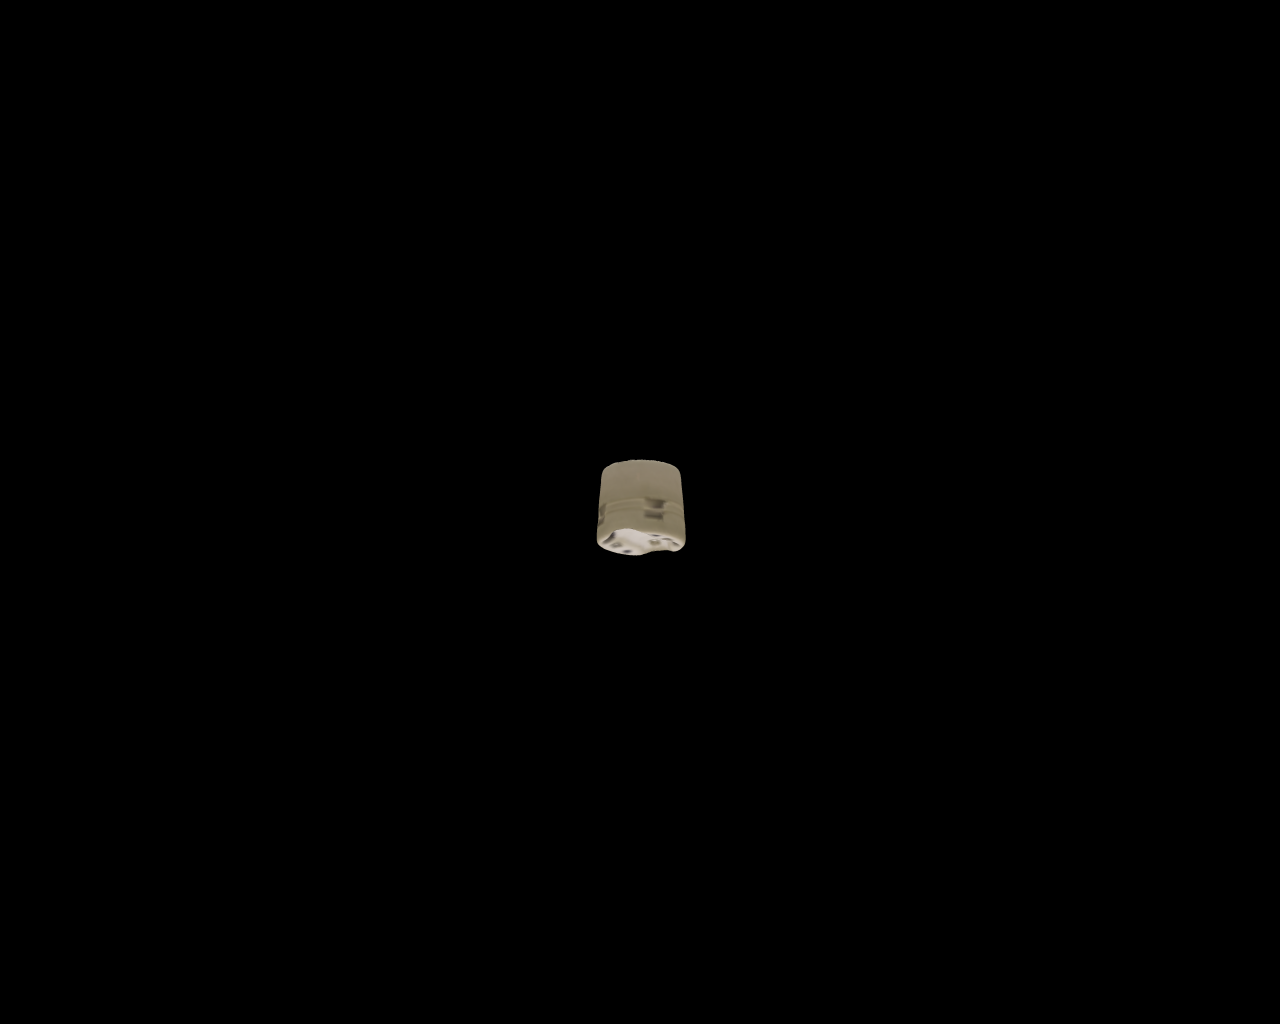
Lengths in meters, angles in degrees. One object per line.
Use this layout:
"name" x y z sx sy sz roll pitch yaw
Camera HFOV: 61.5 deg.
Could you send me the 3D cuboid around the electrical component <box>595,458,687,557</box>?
"electrical component" 0.001 -0.003 0.650 0.055 0.047 0.055 0 -17 0
